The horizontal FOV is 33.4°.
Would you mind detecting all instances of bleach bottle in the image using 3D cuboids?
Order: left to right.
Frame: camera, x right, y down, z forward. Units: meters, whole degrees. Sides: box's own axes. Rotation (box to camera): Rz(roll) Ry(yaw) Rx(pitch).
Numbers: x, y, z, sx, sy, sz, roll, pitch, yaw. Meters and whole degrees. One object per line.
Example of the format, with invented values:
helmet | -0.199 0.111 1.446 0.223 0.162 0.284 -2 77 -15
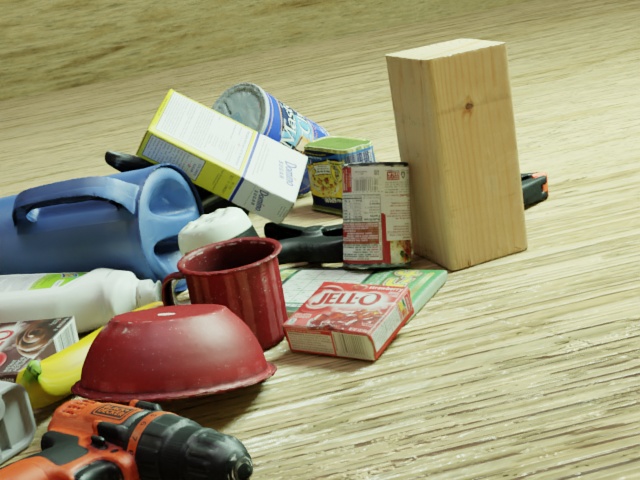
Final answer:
bleach bottle | -0.279 0.067 1.040 0.251 0.068 0.102 -5 18 7

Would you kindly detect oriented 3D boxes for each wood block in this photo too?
wood block | 0.136 -0.086 1.053 0.090 0.206 0.090 -15 18 -19

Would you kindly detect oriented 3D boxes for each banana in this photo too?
banana | -0.196 0.100 0.898 0.070 0.037 0.197 -31 0 25

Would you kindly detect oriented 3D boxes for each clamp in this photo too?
clamp | -0.007 0.001 1.139 0.171 0.039 0.120 -3 23 13
clamp | 0.154 -0.047 1.205 0.209 0.036 0.165 -12 17 -16

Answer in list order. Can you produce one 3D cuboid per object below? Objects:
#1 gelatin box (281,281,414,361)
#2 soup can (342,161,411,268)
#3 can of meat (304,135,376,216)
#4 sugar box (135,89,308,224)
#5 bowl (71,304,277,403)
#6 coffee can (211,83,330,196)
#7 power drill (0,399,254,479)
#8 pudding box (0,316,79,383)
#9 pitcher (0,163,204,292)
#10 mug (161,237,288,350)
gelatin box | 0.024 0.066 0.901 0.089 0.030 0.073 3 32 35
soup can | 0.055 -0.025 1.050 0.068 0.102 0.068 -1 2 0
can of meat | 0.027 -0.079 1.299 0.057 0.084 0.102 -22 20 -32
sugar box | -0.105 -0.092 1.176 0.176 0.048 0.093 28 38 -11
bowl | -0.116 0.084 0.840 0.162 0.055 0.162 -5 4 0
coffee can | -0.064 -0.127 1.366 0.103 0.103 0.140 5 -14 40
power drill | -0.159 0.162 0.674 0.185 0.057 0.187 0 16 41
pudding box | -0.274 0.108 0.937 0.090 0.039 0.113 -5 18 15
pitcher | -0.258 -0.008 1.138 0.243 0.149 0.144 -6 20 23
mug | -0.084 0.051 0.942 0.117 0.081 0.093 -5 18 14
